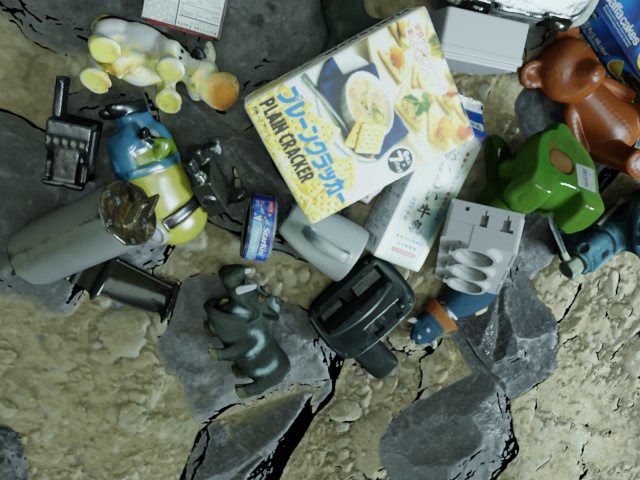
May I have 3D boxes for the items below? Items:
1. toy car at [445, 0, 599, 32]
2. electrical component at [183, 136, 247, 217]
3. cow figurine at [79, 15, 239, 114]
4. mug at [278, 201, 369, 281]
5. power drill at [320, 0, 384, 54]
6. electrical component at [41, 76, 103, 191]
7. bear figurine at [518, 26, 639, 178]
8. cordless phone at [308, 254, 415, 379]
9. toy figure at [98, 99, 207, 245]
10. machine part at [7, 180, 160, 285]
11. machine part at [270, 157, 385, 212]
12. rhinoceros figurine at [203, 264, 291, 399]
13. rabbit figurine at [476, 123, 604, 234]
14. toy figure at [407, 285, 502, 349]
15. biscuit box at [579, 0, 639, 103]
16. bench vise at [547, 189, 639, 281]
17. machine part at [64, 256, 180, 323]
[{"bbox_3d":[0.245,-0.303,0.647,0.202,0.056,0.073,4,129,-15],"label":"toy car"},{"bbox_3d":[-0.128,-0.077,0.657,0.045,0.078,0.102,-18,130,6],"label":"electrical component"},{"bbox_3d":[-0.175,-0.199,0.609,0.167,0.098,0.068,11,135,-23],"label":"cow figurine"},{"bbox_3d":[-0.001,-0.002,0.701,0.107,0.109,0.080,32,104,-6],"label":"mug"},{"bbox_3d":[0.047,-0.331,0.617,0.232,0.086,0.207,-21,115,-6],"label":"power drill"},{"bbox_3d":[-0.280,-0.122,0.612,0.048,0.075,0.119,11,102,-15],"label":"electrical component"},{"bbox_3d":[0.370,-0.191,0.712,0.120,0.132,0.195,-47,117,-2],"label":"bear figurine"},{"bbox_3d":[0.086,0.125,0.782,0.146,0.089,0.184,-42,123,2],"label":"cordless phone"},{"bbox_3d":[-0.196,-0.077,0.641,0.089,0.082,0.180,-17,108,-8],"label":"toy figure"},{"bbox_3d":[-0.271,-0.006,0.608,0.243,0.079,0.079,-20,114,27],"label":"machine part"},{"bbox_3d":[0.022,-0.127,0.689,0.179,0.056,0.179,-4,108,-13],"label":"machine part"},{"bbox_3d":[-0.099,0.124,0.731,0.112,0.073,0.190,-22,111,-4],"label":"rhinoceros figurine"},{"bbox_3d":[0.262,-0.072,0.721,0.121,0.170,0.159,11,62,-18],"label":"rabbit figurine"},{"bbox_3d":[0.198,0.102,0.801,0.154,0.064,0.057,-39,149,6],"label":"toy figure"},{"bbox_3d":[0.423,-0.267,0.734,0.063,0.059,0.202,-46,111,4],"label":"biscuit box"},{"bbox_3d":[0.454,-0.006,0.740,0.224,0.241,0.128,-21,108,-23],"label":"bench vise"},{"bbox_3d":[-0.248,0.052,0.693,0.139,0.039,0.084,32,93,-19],"label":"machine part"}]
